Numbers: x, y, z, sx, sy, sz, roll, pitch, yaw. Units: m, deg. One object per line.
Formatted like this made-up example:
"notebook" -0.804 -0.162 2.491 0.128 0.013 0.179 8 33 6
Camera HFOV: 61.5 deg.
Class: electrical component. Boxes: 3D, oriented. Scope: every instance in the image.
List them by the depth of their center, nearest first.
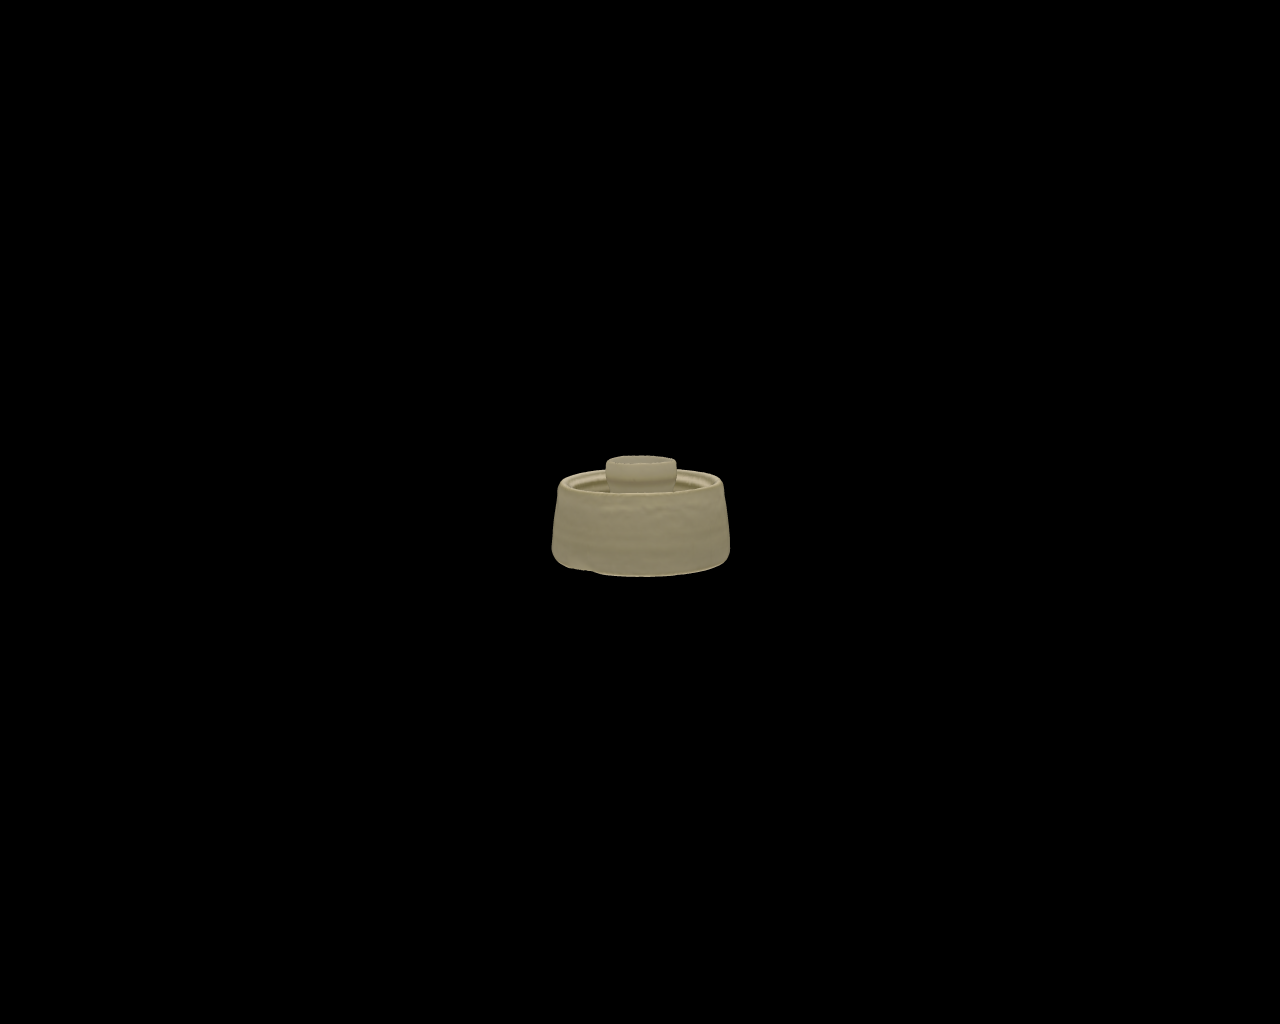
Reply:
"electrical component" 0.001 -0.003 0.650 0.108 0.060 0.108 0 11 0
